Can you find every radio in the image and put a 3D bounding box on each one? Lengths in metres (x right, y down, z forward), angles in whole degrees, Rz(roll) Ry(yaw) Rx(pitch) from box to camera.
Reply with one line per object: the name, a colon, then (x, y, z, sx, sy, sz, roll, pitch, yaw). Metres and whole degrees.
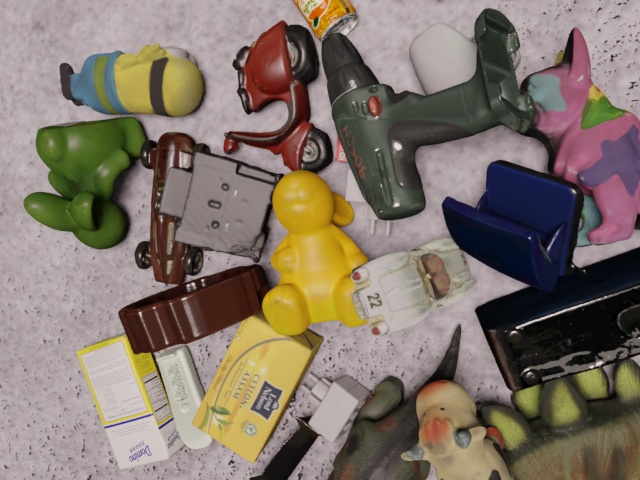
radio: (0.284, 0.074, 0.553, 0.230, 0.131, 0.073, -24, 90, 14)

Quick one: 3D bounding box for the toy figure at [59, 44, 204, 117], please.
toy figure: (-0.237, -0.197, 0.689, 0.180, 0.082, 0.089, -5, 109, 8)

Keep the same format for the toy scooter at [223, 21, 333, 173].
toy scooter: (-0.063, -0.163, 0.652, 0.135, 0.075, 0.183, -7, 97, 16)

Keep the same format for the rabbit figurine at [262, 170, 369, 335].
rabbit figurine: (-0.001, -0.002, 0.607, 0.122, 0.162, 0.173, -9, 114, 16)

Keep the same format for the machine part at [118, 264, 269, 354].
machine part: (-0.146, 0.079, 0.639, 0.179, 0.179, 0.056, -18, 94, 15)

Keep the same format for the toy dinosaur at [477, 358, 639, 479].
toy dinosaur: (0.285, 0.230, 0.583, 0.471, 0.105, 0.198, -33, 83, 10)

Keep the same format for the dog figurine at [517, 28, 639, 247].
dog figurine: (0.302, -0.107, 0.550, 0.192, 0.108, 0.219, -13, 88, 15)

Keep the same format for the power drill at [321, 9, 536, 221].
power drill: (0.095, -0.147, 0.545, 0.207, 0.086, 0.232, -18, 80, 37)

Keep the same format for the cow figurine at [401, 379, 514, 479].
cow figurine: (0.146, 0.232, 0.525, 0.085, 0.127, 0.195, -25, 80, 21)

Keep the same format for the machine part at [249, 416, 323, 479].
machine part: (-0.045, 0.288, 0.687, 0.039, 0.084, 0.139, 37, 94, 36)

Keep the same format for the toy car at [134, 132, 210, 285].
toy car: (-0.197, -0.040, 0.706, 0.089, 0.053, 0.202, 8, 95, 10)

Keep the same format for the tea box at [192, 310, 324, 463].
tea box: (-0.079, 0.179, 0.685, 0.098, 0.068, 0.169, 27, 100, 11)

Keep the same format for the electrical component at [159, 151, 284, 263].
electrical component: (-0.121, -0.044, 0.651, 0.134, 0.058, 0.114, 14, 96, -2)

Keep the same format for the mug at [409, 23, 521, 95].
mug: (0.156, -0.192, 0.592, 0.109, 0.081, 0.107, -40, 77, 19)

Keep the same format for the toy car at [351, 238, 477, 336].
toy car: (0.103, 0.044, 0.567, 0.056, 0.201, 0.073, -24, 83, 40)

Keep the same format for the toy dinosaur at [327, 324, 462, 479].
toy dinosaur: (0.053, 0.285, 0.598, 0.131, 0.192, 0.404, 22, 100, 9)

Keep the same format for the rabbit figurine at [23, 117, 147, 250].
rabbit figurine: (-0.289, -0.064, 0.689, 0.121, 0.159, 0.170, -5, 109, 4)

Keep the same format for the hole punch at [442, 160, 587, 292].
hole punch: (0.193, -0.005, 0.551, 0.142, 0.092, 0.115, 27, 140, 42)
